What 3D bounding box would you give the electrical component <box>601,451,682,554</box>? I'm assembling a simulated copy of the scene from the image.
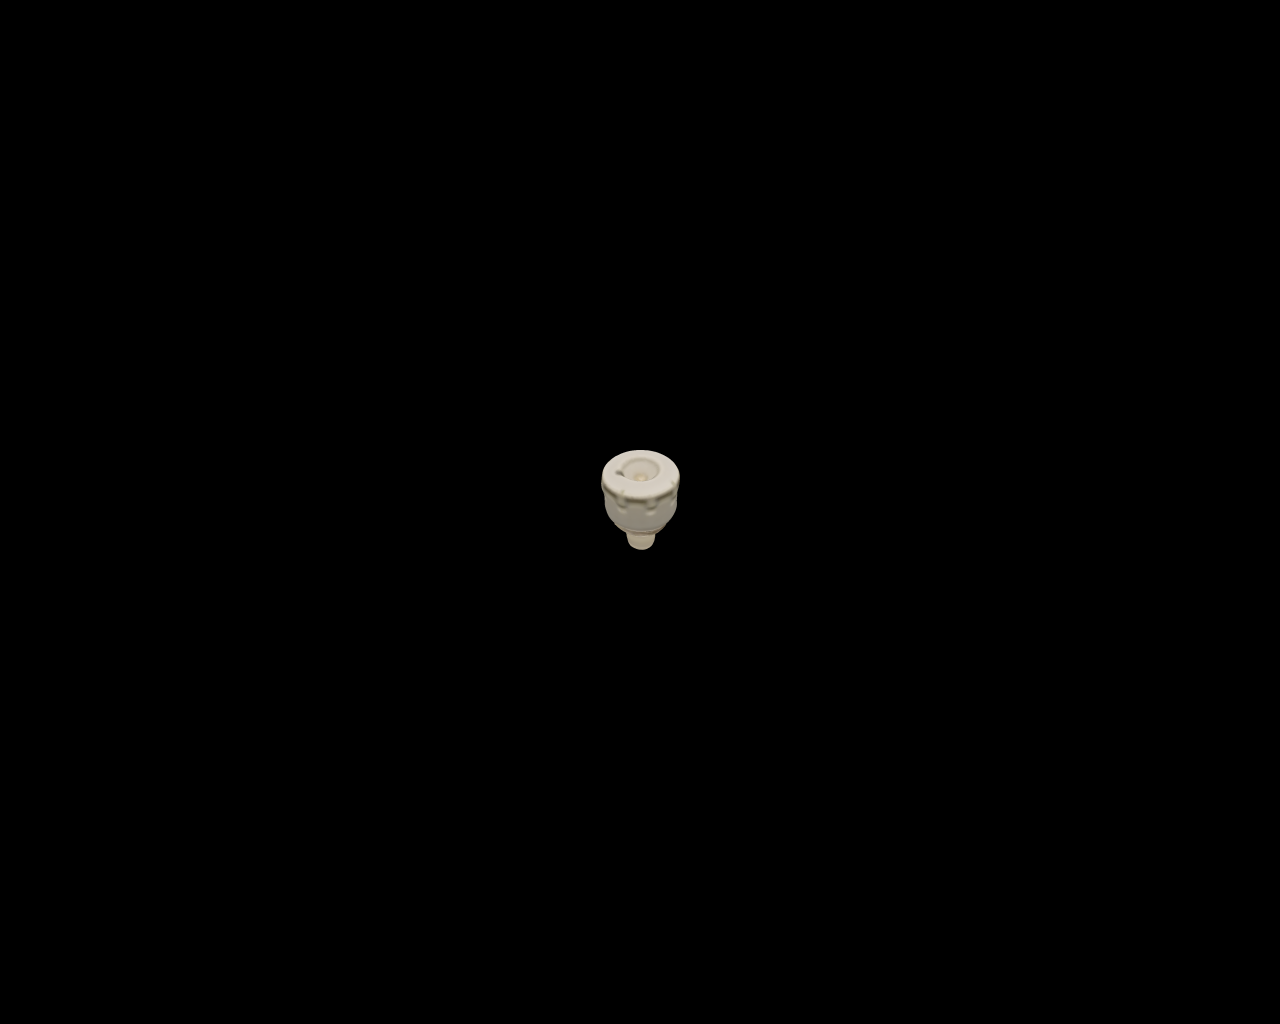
[{"bbox_3d":[0.001,-0.003,0.650,0.048,0.062,0.048,0,40,0],"label":"electrical component"}]
